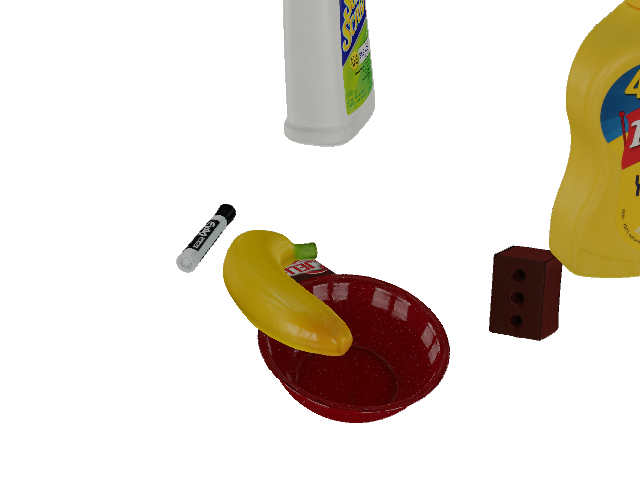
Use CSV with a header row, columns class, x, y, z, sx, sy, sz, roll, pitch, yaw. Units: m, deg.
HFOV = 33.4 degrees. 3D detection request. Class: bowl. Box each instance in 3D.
class,x,y,z,sx,sy,sz,roll,pitch,yaw
bowl,0.026,0.101,0.906,0.162,0.055,0.162,4,40,-4

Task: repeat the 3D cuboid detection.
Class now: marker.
class,x,y,z,sx,sy,sz,roll,pitch,yaw
marker,-0.109,-0.005,1.036,0.020,0.020,0.121,0,26,17

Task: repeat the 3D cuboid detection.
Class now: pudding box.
class,x,y,z,sx,sy,sz,roll,pitch,yaw
pudding box,-0.049,0.054,1.411,0.113,0.039,0.090,-15,27,-29

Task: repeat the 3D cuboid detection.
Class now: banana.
class,x,y,z,sx,sy,sz,roll,pitch,yaw
banana,-0.026,0.025,0.673,0.069,0.037,0.198,-3,18,-5

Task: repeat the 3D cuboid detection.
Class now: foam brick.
class,x,y,z,sx,sy,sz,roll,pitch,yaw
foam brick,0.193,0.049,1.000,0.053,0.078,0.051,8,15,30

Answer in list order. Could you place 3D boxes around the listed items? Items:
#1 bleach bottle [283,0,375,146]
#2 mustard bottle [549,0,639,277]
class,x,y,z,sx,sy,sz,roll,pitch,yaw
bleach bottle,0.001,-0.215,0.923,0.068,0.251,0.102,9,34,22
mustard bottle,0.187,-0.074,0.610,0.096,0.192,0.058,-7,29,-12
